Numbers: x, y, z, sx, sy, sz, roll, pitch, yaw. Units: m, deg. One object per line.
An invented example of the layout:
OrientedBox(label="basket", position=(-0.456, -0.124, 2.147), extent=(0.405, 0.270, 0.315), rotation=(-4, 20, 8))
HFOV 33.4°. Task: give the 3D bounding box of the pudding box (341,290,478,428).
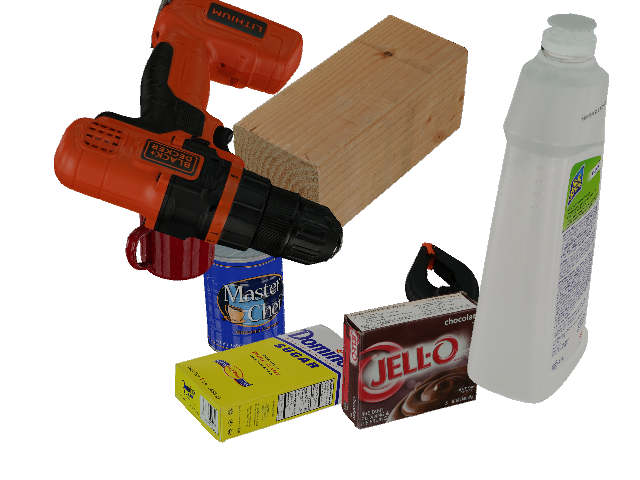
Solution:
OrientedBox(label="pudding box", position=(0.074, 0.095, 0.863), extent=(0.113, 0.090, 0.039), rotation=(-11, 29, -23))

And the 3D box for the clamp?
OrientedBox(label="clamp", position=(0.146, 0.071, 1.129), extent=(0.120, 0.171, 0.039), rotation=(3, -43, -9))

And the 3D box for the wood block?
OrientedBox(label="wood block", position=(0.029, -0.098, 0.913), extent=(0.091, 0.090, 0.205), rotation=(30, 52, 27))

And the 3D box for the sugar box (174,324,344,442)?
OrientedBox(label="sugar box", position=(-0.045, 0.137, 1.057), extent=(0.175, 0.048, 0.093), rotation=(-16, 32, -31))

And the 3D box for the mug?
OrientedBox(label="mug", position=(-0.163, -0.006, 1.154), extent=(0.093, 0.081, 0.117), rotation=(28, 40, 28))

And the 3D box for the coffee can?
OrientedBox(label="coffee can", position=(-0.097, 0.063, 1.360), extent=(0.103, 0.140, 0.103), rotation=(-1, 24, 0))

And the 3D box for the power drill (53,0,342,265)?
OrientedBox(label="power drill", position=(-0.063, -0.077, 0.706), extent=(0.184, 0.187, 0.057), rotation=(20, -45, -9))

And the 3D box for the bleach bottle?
OrientedBox(label="bleach bottle", position=(0.146, -0.022, 0.683), extent=(0.068, 0.251, 0.102), rotation=(18, 35, 25))
